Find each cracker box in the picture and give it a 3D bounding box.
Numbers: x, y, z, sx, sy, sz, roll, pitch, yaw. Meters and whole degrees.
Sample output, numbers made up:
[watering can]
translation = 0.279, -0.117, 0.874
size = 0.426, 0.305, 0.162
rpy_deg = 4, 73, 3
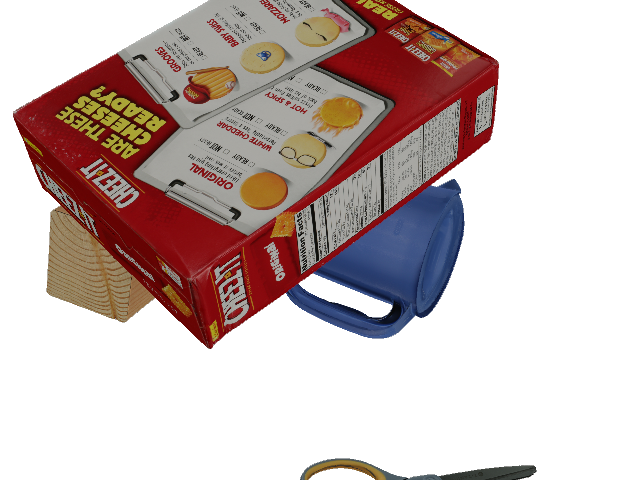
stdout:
[cracker box]
translation = -0.033, -0.062, 0.598
size = 0.213, 0.072, 0.164
rpy_deg = -36, 56, -22

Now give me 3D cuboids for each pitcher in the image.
[pitcher]
translation = 0.015, -0.009, 1.096
size = 0.243, 0.145, 0.149
rpy_deg = 18, 24, 20

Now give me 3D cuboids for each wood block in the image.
[wood block]
translation = -0.171, -0.013, 1.055
size = 0.090, 0.091, 0.205
rpy_deg = 19, 27, 15

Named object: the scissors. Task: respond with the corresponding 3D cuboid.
[scissors]
translation = 0.083, 0.215, 0.860
size = 0.201, 0.016, 0.096
rpy_deg = 5, 44, -5
